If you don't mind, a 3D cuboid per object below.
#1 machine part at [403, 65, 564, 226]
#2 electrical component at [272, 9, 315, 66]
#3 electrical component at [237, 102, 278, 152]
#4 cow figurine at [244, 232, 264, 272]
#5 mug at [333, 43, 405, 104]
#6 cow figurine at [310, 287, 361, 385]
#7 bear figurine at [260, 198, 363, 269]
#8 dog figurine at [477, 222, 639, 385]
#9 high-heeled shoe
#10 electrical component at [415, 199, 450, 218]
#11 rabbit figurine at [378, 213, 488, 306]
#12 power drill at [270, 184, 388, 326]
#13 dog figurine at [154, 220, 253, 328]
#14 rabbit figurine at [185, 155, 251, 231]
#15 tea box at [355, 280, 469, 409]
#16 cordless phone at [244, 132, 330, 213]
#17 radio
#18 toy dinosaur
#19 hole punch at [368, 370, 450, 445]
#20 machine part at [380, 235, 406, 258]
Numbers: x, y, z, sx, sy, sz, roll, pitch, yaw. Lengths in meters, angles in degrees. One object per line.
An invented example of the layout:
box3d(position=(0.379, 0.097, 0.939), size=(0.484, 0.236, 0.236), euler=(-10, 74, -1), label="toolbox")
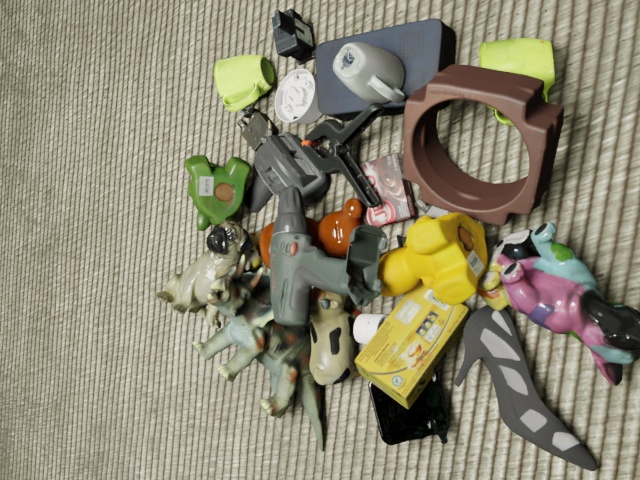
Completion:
box3d(position=(0.223, -0.133, 0.757), size=(0.202, 0.087, 0.200), euler=(22, 137, 31), label="machine part")
box3d(position=(-0.056, -0.369, 0.966), size=(0.048, 0.119, 0.074), euler=(-13, 86, 32), label="electrical component")
box3d(position=(-0.122, -0.219, 1.054), size=(0.078, 0.045, 0.102), euler=(-40, 70, 25), label="electrical component")
box3d(position=(-0.168, 0.058, 1.073), size=(0.167, 0.068, 0.098), euler=(-37, 75, 30), label="cow figurine")
box3d(position=(0.074, -0.244, 0.804), size=(0.081, 0.107, 0.110), euler=(-46, 65, 28), label="mug")
box3d(position=(0.015, 0.151, 0.921), size=(0.086, 0.127, 0.194), euler=(2, 93, 30), label="cow figurine")
box3d(position=(-0.003, -0.002, 0.953), size=(0.196, 0.132, 0.120), euler=(-14, 84, 16), label="bear figurine")
box3d(position=(0.331, 0.092, 0.730), size=(0.219, 0.191, 0.108), euler=(44, 75, -1), label="dog figurine")
box3d(position=(0.311, 0.206, 0.782), size=(0.249, 0.086, 0.145), euler=(34, 77, 10), label="high-heeled shoe")
box3d(position=(0.199, -0.046, 0.862), size=(0.094, 0.021, 0.063), euler=(47, 113, 23), label="electrical component")
box3d(position=(0.149, 0.023, 0.793), size=(0.173, 0.162, 0.122), euler=(-33, 101, 38), label="rabbit figurine")
box3d(position=(-0.002, 0.018, 0.813), size=(0.207, 0.086, 0.232), euler=(-1, 79, 41), label="power drill")
box3d(position=(-0.213, 0.050, 1.022), size=(0.173, 0.121, 0.190), euler=(16, 79, 47), label="dog figurine")
box3d(position=(-0.205, -0.100, 1.075), size=(0.170, 0.121, 0.158), euler=(-139, 42, -64), label="rabbit figurine")
box3d(position=(0.143, 0.157, 0.824), size=(0.098, 0.068, 0.169), euler=(33, 72, 30), label="tea box")
box3d(position=(-0.080, -0.097, 1.021), size=(0.147, 0.089, 0.184), euler=(53, 127, 21), label="cordless phone")
box3d(position=(0.104, -0.275, 0.893), size=(0.230, 0.073, 0.131), euler=(1, 92, 35), label="radio")
box3d(position=(-0.075, 0.194, 0.954), size=(0.192, 0.404, 0.131), euler=(-49, 28, -12), label="toy dinosaur")
box3d(position=(0.144, 0.260, 0.875), size=(0.116, 0.092, 0.142), euler=(-13, 79, 3), label="hole punch")
box3d(position=(0.121, 0.040, 0.906), size=(0.139, 0.039, 0.084), euler=(-23, 86, 29), label="machine part")
